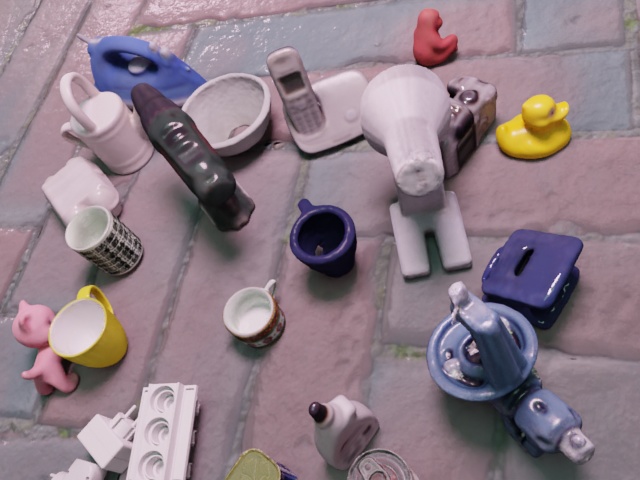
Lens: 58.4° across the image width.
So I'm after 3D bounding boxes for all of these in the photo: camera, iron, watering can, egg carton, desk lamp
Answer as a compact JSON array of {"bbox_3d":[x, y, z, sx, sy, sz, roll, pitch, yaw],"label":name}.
[{"bbox_3d":[0.174,-0.188,0.858,0.136,0.101,0.143,29,73,30],"label":"camera"},{"bbox_3d":[-0.331,-0.332,1.081,0.257,0.142,0.119,9,64,23],"label":"iron"},{"bbox_3d":[-0.373,-0.213,0.994,0.173,0.194,0.100,-32,56,-2],"label":"watering can"},{"bbox_3d":[-0.416,-0.078,1.005,0.107,0.069,0.150,-43,57,-9],"label":"egg carton"},{"bbox_3d":[0.129,-0.089,0.747,0.117,0.214,0.203,-14,58,10],"label":"desk lamp"}]

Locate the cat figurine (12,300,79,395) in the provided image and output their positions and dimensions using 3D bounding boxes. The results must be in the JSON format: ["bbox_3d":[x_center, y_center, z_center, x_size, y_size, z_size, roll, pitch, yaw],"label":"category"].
[{"bbox_3d":[-0.411,0.152,0.841,0.067,0.118,0.127,-14,58,10],"label":"cat figurine"}]

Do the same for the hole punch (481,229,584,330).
[{"bbox_3d":[0.257,0.041,0.704,0.100,0.091,0.109,26,72,29],"label":"hole punch"}]

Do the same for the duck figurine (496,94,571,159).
[{"bbox_3d":[0.303,-0.168,0.813,0.104,0.086,0.077,-8,59,14],"label":"duck figurine"}]

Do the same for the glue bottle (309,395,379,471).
[{"bbox_3d":[0.018,0.206,0.636,0.037,0.173,0.078,34,76,31],"label":"glue bottle"}]

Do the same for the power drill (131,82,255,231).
[{"bbox_3d":[-0.185,-0.112,0.866,0.075,0.209,0.229,-39,57,-6],"label":"power drill"}]

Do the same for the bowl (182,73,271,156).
[{"bbox_3d":[-0.153,-0.203,0.989,0.167,0.075,0.167,-8,59,14],"label":"bowl"}]

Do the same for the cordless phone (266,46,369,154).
[{"bbox_3d":[0.004,-0.232,0.888,0.147,0.185,0.094,-23,56,4],"label":"cordless phone"}]

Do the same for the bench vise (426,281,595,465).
[{"bbox_3d":[0.199,0.126,0.596,0.206,0.220,0.121,26,72,29],"label":"bench vise"}]

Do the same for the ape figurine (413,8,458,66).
[{"bbox_3d":[0.185,-0.342,0.949,0.076,0.092,0.077,-33,56,-2],"label":"ape figurine"}]

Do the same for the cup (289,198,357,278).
[{"bbox_3d":[0.007,0.003,0.805,0.091,0.095,0.117,-31,56,-1],"label":"cup"}]
